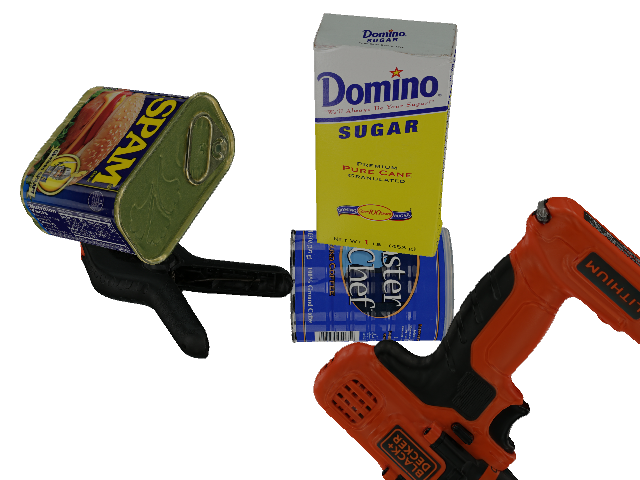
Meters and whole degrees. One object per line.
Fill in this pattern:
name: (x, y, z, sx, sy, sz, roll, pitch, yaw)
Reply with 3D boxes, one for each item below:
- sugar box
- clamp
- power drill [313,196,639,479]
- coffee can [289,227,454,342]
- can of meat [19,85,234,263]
sugar box: (0.043, -0.070, 0.752, 0.093, 0.176, 0.048, 6, 45, 9)
clamp: (-0.109, 0.026, 0.818, 0.172, 0.039, 0.120, 29, 32, 31)
power drill: (0.115, 0.084, 0.586, 0.184, 0.188, 0.057, 43, 15, 1)
coffee can: (0.045, 0.040, 0.958, 0.140, 0.103, 0.103, -1, 0, 1)
can of meat: (-0.113, -0.042, 0.619, 0.084, 0.102, 0.057, 11, -35, 32)
